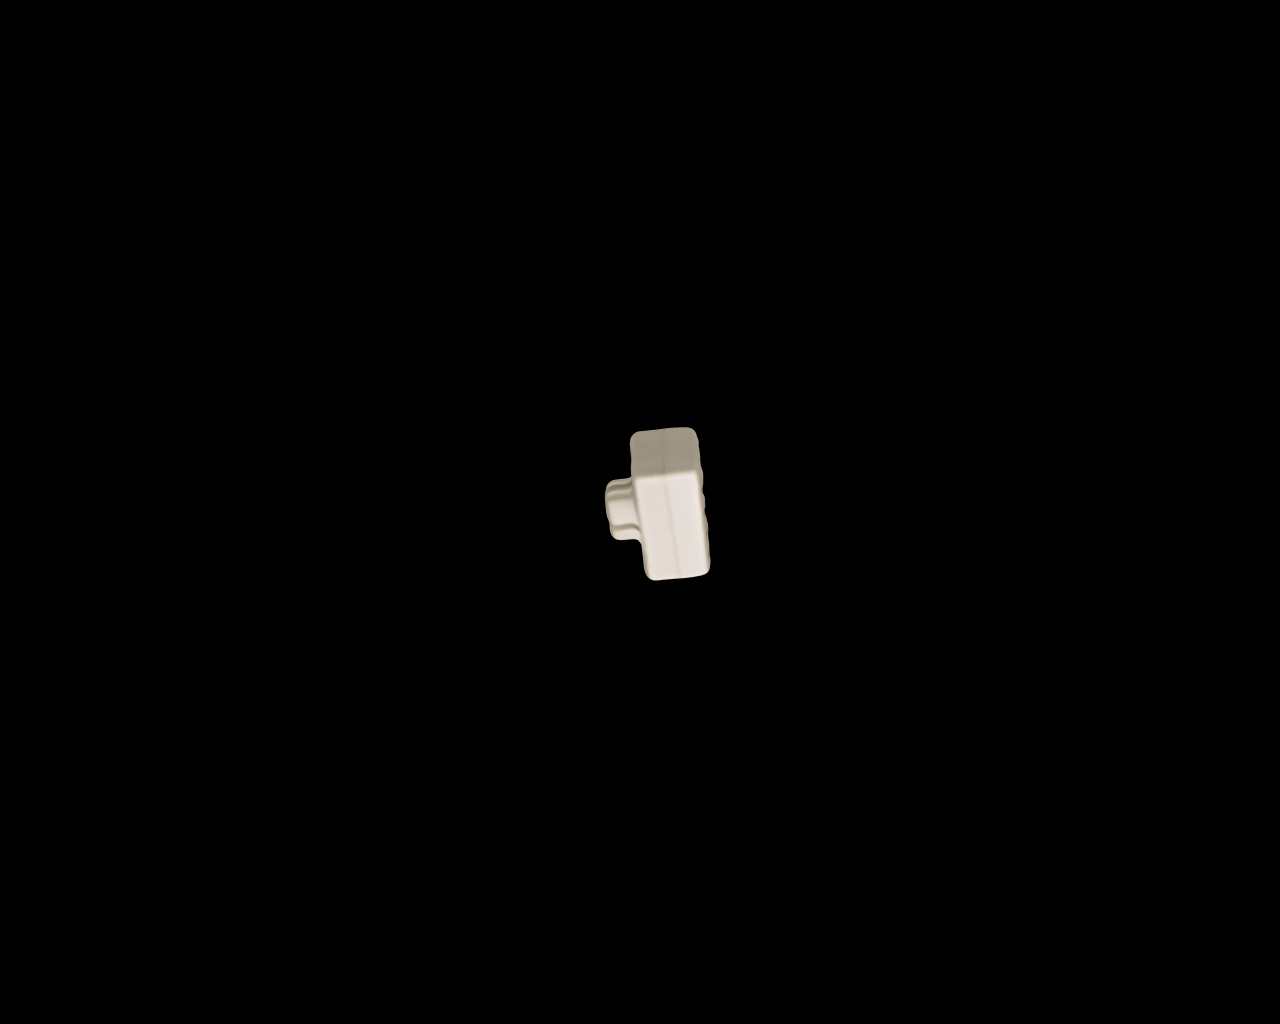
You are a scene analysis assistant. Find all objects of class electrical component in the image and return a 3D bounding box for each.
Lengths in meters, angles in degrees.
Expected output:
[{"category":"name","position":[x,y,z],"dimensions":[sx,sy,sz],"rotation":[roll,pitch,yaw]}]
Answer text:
[{"category":"electrical component","position":[0.001,-0.003,0.650],"dimensions":[0.076,0.083,0.047],"rotation":[-5,39,5]}]
